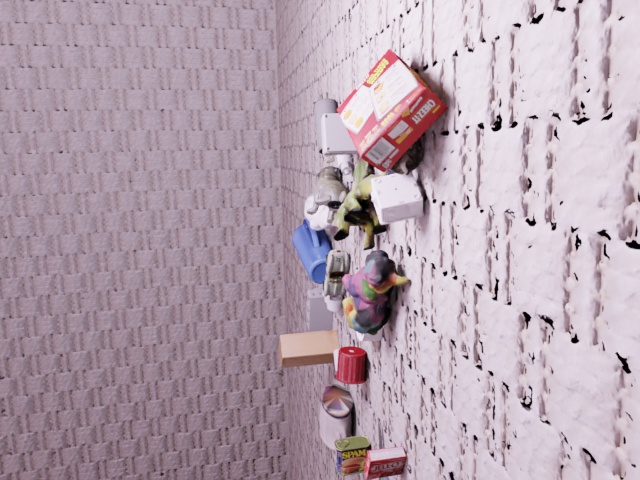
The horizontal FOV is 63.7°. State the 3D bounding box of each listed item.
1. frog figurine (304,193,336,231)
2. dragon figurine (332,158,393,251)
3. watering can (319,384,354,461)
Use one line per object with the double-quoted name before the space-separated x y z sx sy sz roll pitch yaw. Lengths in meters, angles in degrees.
"frog figurine" 0.005 -0.088 1.744 0.163 0.122 0.135 -89 22 -60
"dragon figurine" 0.106 -0.129 1.279 0.401 0.122 0.249 116 159 -51
"watering can" 0.043 0.583 1.727 0.353 0.104 0.221 -119 30 -67
